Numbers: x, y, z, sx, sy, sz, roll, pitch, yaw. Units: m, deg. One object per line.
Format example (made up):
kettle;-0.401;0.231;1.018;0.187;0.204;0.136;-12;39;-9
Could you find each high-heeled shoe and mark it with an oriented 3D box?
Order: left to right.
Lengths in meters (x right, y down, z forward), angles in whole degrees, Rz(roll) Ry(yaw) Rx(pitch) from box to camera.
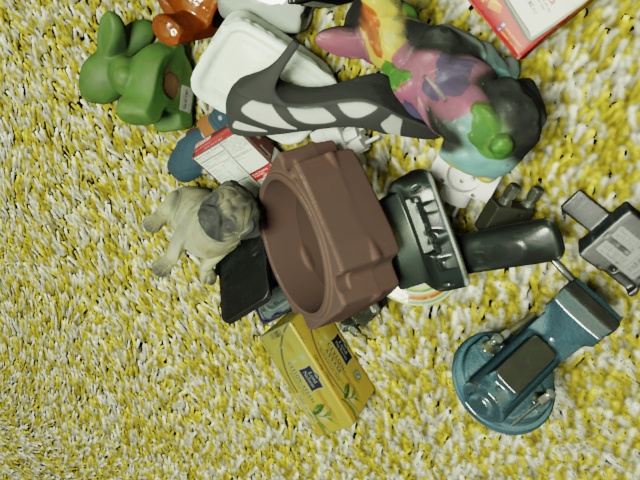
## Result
high-heeled shoe;0.015;-0.138;0.644;0.248;0.086;0.145;24;132;-21

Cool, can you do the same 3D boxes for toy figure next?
toy figure;-0.163;-0.146;0.776;0.064;0.058;0.154;38;119;-23

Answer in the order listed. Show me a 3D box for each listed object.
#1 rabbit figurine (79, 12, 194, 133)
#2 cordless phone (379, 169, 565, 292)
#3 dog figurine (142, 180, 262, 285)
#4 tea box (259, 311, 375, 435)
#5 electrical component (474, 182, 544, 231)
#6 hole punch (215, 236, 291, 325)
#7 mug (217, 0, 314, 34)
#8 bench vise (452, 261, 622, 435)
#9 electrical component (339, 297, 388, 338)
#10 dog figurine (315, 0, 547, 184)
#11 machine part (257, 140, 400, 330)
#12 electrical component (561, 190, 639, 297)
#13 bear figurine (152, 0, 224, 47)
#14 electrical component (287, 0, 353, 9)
rabbit figurine;-0.278;-0.237;0.765;0.170;0.121;0.159;10;104;21
cordless phone;0.163;-0.019;0.600;0.184;0.089;0.146;-14;100;41
dog figurine;-0.150;-0.045;0.748;0.190;0.121;0.172;-42;58;38
tea box;-0.002;0.182;0.785;0.068;0.098;0.169;-32;93;31
electrical component;0.220;-0.026;0.635;0.094;0.063;0.021;-67;31;33
hole punch;-0.085;0.061;0.800;0.142;0.092;0.116;-34;55;37
mug;-0.066;-0.289;0.672;0.107;0.081;0.109;22;116;9
bench vise;0.235;0.144;0.639;0.129;0.223;0.240;37;149;15
electrical component;0.057;0.089;0.743;0.078;0.045;0.102;48;141;7
dog figurine;0.107;-0.171;0.549;0.219;0.192;0.108;22;130;-25
machine part;-0.001;-0.002;0.661;0.201;0.087;0.201;65;155;12
electrical component;0.327;-0.005;0.597;0.119;0.048;0.075;44;119;4
bear figurine;-0.208;-0.349;0.693;0.196;0.132;0.120;39;115;3
electrical component;0.040;-0.300;0.596;0.134;0.115;0.058;-4;109;24
